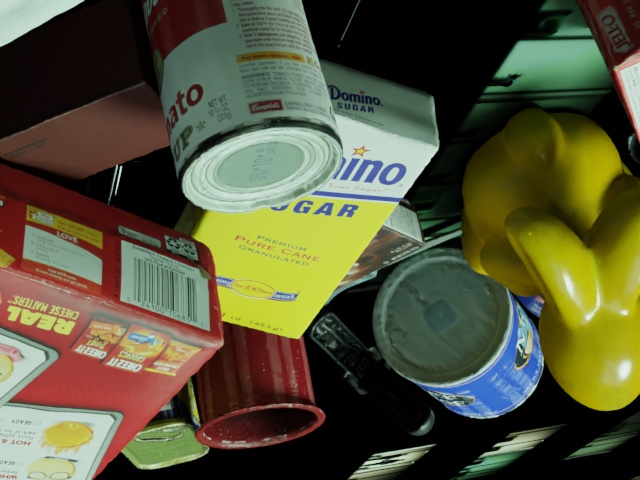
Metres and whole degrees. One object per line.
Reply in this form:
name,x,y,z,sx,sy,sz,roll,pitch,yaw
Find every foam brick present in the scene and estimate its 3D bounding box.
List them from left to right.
foam brick,-0.104,-0.065,0.472,0.078,0.051,0.053,-19,154,9

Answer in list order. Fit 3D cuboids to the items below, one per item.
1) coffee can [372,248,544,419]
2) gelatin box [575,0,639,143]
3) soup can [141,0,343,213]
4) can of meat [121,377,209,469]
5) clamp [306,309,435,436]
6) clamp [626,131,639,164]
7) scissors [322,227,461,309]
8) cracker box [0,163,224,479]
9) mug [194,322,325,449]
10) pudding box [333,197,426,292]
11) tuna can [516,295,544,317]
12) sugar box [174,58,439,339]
coffee can,0.110,0.075,0.823,0.103,0.103,0.140,-21,155,14
gelatin box,0.148,-0.098,0.514,0.030,0.073,0.089,-23,155,16
soup can,-0.033,-0.070,0.437,0.068,0.102,0.068,-12,155,-6
can of meat,-0.125,0.118,0.805,0.057,0.084,0.102,-14,156,-2
clamp,0.029,0.095,0.845,0.039,0.120,0.171,-40,-175,-6
clamp,0.271,-0.095,0.599,0.210,0.036,0.164,-30,-177,2
scissors,0.013,0.020,0.758,0.202,0.016,0.096,-30,151,29
cracker box,-0.171,0.060,0.501,0.164,0.072,0.214,22,129,-31
mug,-0.051,0.103,0.779,0.093,0.081,0.117,-4,153,-13
pudding box,-0.004,0.001,0.678,0.114,0.039,0.089,-30,150,28
tuna can,0.177,0.017,0.759,0.086,0.086,0.034,-9,156,-13
sugar box,-0.018,-0.018,0.574,0.093,0.048,0.176,14,140,-18
